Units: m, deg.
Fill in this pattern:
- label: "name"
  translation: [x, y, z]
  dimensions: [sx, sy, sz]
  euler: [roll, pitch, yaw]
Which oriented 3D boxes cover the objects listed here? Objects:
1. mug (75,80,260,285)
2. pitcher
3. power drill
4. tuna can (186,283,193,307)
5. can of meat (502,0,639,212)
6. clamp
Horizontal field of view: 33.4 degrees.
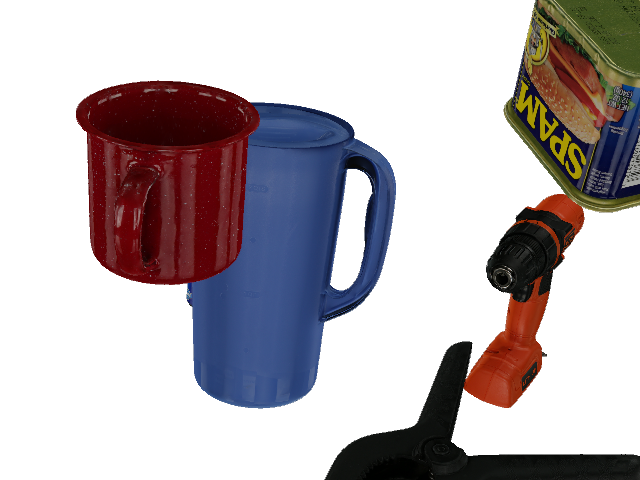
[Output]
- label: "mug"
  translation: [-0.082, -0.024, 0.550]
  dimensions: [0.093, 0.081, 0.117]
  euler: [7, 28, 3]
- label: "pitcher"
  translation: [-0.038, 0.014, 0.889]
  dimensions: [0.144, 0.243, 0.149]
  euler: [-7, 24, -28]
- label: "power drill"
  translation: [0.188, 0.062, 1.007]
  dimensions: [0.057, 0.188, 0.184]
  euler: [24, 30, 23]
- label: "tuna can"
  translation: [-0.096, 0.050, 1.112]
  dimensions: [0.086, 0.034, 0.086]
  euler: [6, 15, -2]
- label: "can of meat"
  translation: [0.145, -0.080, 0.556]
  dimensions: [0.057, 0.084, 0.102]
  euler: [-13, 47, -17]
- label: "clamp"
  translation: [0.071, 0.136, 0.665]
  dimensions: [0.209, 0.036, 0.165]
  euler: [-18, 34, -25]
